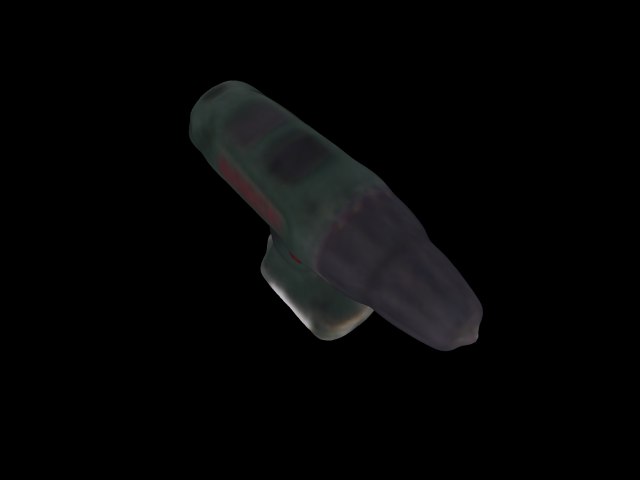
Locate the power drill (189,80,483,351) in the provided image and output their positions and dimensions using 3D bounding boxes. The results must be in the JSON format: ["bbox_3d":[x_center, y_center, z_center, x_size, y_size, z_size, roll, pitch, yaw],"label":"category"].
[{"bbox_3d":[0.004,0.001,0.400,0.076,0.208,0.229,-41,74,-14],"label":"power drill"}]
